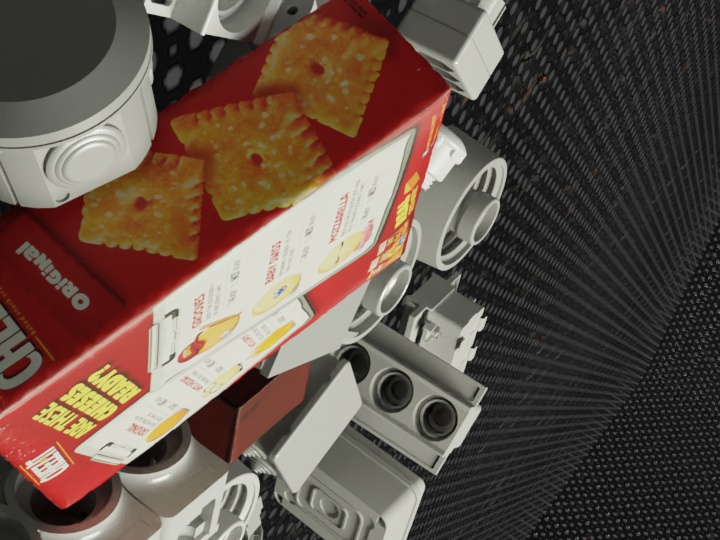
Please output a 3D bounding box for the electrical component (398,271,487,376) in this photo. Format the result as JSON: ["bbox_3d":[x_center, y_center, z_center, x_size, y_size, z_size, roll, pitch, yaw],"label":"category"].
[{"bbox_3d":[0.070,0.072,0.997,0.079,0.063,0.121,-40,153,-41],"label":"electrical component"}]

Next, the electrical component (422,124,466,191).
[{"bbox_3d":[0.040,-0.075,0.752,0.062,0.048,0.048,-53,160,4],"label":"electrical component"}]

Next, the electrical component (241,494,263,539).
[{"bbox_3d":[-0.098,0.190,0.800,0.066,0.048,0.055,-46,148,-33],"label":"electrical component"}]

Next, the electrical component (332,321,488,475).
[{"bbox_3d":[0.033,0.096,0.862,0.078,0.121,0.063,-60,162,4],"label":"electrical component"}]

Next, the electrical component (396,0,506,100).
[{"bbox_3d":[0.068,-0.161,0.688,0.076,0.047,0.066,-59,160,-1],"label":"electrical component"}]

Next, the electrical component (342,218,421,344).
[{"bbox_3d":[0.000,0.000,0.738,0.108,0.060,0.108,-48,157,-28],"label":"electrical component"}]

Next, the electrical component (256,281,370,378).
[{"bbox_3d":[-0.029,-0.023,0.635,0.089,0.062,0.150,-16,134,-62],"label":"electrical component"}]

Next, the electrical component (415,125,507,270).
[{"bbox_3d":[0.073,-0.051,0.836,0.108,0.060,0.108,-48,157,-28],"label":"electrical component"}]

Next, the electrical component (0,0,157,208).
[{"bbox_3d":[-0.109,-0.065,0.366,0.080,0.080,0.051,-49,163,-24],"label":"electrical component"}]

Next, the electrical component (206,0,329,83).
[{"bbox_3d":[-0.037,-0.115,0.512,0.077,0.044,0.079,-52,159,-18],"label":"electrical component"}]

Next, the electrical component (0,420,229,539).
[{"bbox_3d":[-0.148,0.127,0.531,0.150,0.089,0.061,-36,150,-46],"label":"electrical component"}]

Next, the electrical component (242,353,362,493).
[{"bbox_3d":[-0.047,0.105,0.792,0.099,0.048,0.099,-52,158,-18],"label":"electrical component"}]

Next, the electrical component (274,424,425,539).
[{"bbox_3d":[-0.009,0.184,0.901,0.057,0.113,0.078,-35,149,-42],"label":"electrical component"}]

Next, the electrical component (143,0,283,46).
[{"bbox_3d":[-0.048,-0.155,0.403,0.079,0.063,0.121,-11,129,-64],"label":"electrical component"}]

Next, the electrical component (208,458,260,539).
[{"bbox_3d":[-0.112,0.167,0.714,0.108,0.060,0.108,-48,157,-28],"label":"electrical component"}]
